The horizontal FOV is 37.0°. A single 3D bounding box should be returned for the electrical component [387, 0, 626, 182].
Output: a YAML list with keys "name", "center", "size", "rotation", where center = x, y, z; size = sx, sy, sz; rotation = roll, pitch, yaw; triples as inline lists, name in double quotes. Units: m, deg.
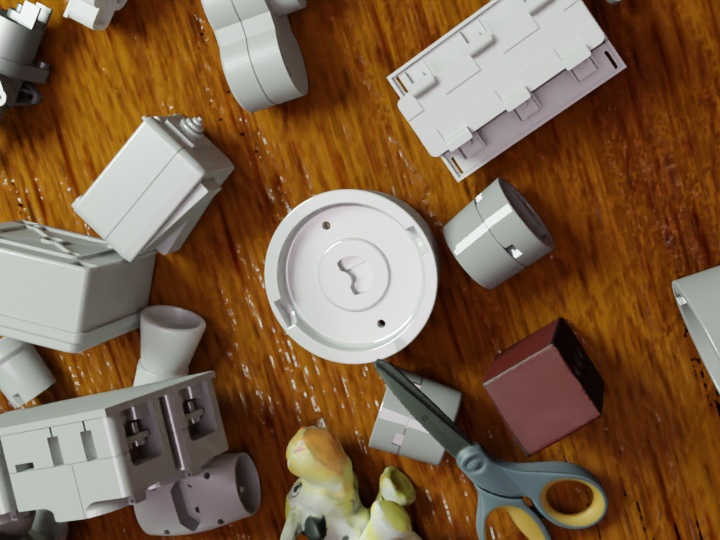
- name: "electrical component"
  center: [0.085, -0.118, 0.641]
  size: [0.121, 0.063, 0.078]
  rotation: [-34, 91, 16]

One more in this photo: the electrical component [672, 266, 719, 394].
- name: "electrical component"
  center: [0.231, 0.043, 0.616]
  size: [0.060, 0.108, 0.108]
  rotation: [-25, 93, 10]

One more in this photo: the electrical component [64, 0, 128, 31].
- name: "electrical component"
  center: [-0.177, -0.202, 0.688]
  size: [0.057, 0.058, 0.078]
  rotation: [28, 104, 4]

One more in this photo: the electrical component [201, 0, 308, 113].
- name: "electrical component"
  center: [-0.057, -0.175, 0.668]
  size: [0.074, 0.052, 0.138]
  rotation: [-16, 96, 14]

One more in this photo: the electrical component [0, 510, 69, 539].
- name: "electrical component"
  center: [-0.257, 0.192, 0.754]
  size: [0.099, 0.099, 0.064]
  rotation: [22, 97, 8]

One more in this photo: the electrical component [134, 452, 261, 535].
- name: "electrical component"
  center: [-0.117, 0.137, 0.739]
  size: [0.077, 0.043, 0.079]
  rotation: [-14, 96, 14]

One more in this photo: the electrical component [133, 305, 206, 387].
- name: "electrical component"
  center: [-0.133, 0.062, 0.732]
  size: [0.044, 0.044, 0.065]
  rotation: [18, 108, 9]

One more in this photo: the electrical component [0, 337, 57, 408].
- name: "electrical component"
  center: [-0.242, 0.069, 0.758]
  size: [0.040, 0.040, 0.046]
  rotation: [-32, 97, 16]

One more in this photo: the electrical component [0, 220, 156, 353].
- name: "electrical component"
  center: [-0.205, 0.007, 0.703]
  size: [0.109, 0.109, 0.056]
  rotation: [13, 99, 10]

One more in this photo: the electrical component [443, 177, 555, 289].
- name: "electrical component"
  center: [0.084, -0.021, 0.663]
  size: [0.047, 0.055, 0.055]
  rotation: [-38, 90, 19]

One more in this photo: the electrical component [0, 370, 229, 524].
- name: "electrical component"
  center: [-0.190, 0.118, 0.687]
  size: [0.186, 0.105, 0.060]
  rotation: [-13, 91, 28]

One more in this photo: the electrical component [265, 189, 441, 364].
- name: "electrical component"
  center: [0.000, 0.000, 0.681]
  size: [0.108, 0.060, 0.108]
  rotation: [2, 100, 12]

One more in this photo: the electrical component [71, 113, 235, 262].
- name: "electrical component"
  center: [-0.126, -0.056, 0.699]
  size: [0.061, 0.062, 0.096]
  rotation: [43, 105, 2]

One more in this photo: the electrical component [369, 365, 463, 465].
- name: "electrical component"
  center: [0.037, 0.095, 0.693]
  size: [0.047, 0.055, 0.055]
  rotation: [18, 103, 5]
